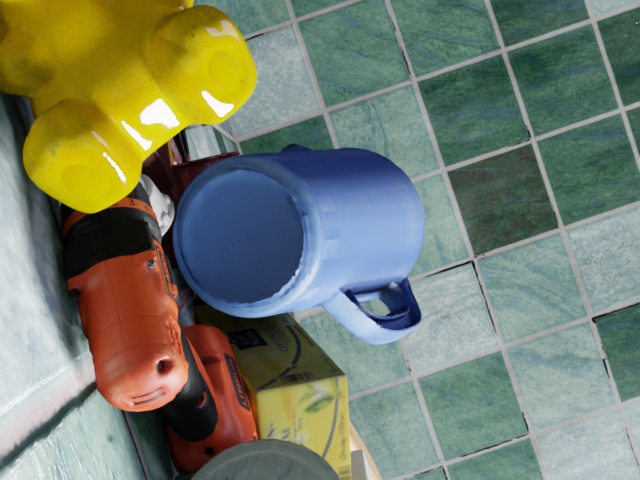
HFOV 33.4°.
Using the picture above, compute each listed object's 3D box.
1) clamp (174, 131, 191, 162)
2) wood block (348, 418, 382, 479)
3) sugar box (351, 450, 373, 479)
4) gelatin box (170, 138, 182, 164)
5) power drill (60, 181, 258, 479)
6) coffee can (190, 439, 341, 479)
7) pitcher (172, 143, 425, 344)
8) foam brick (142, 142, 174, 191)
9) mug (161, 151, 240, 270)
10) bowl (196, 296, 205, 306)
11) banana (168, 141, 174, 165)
[{"bbox_3d":[-0.175,-0.169,1.170,0.164,0.036,0.210,78,-3,-55],"label":"clamp"},{"bbox_3d":[-0.014,0.186,0.961,0.090,0.091,0.206,62,-1,44],"label":"wood block"},{"bbox_3d":[0.000,0.236,0.737,0.176,0.093,0.048,-96,172,-47],"label":"sugar box"},{"bbox_3d":[-0.152,-0.086,1.007,0.073,0.030,0.089,-109,180,-47],"label":"gelatin box"},{"bbox_3d":[-0.097,0.045,0.627,0.187,0.057,0.184,68,3,-54],"label":"power drill"},{"bbox_3d":[-0.020,0.195,0.639,0.140,0.103,0.103,71,0,-53],"label":"coffee can"},{"bbox_3d":[-0.005,0.001,0.800,0.242,0.149,0.145,-9,108,-71],"label":"pitcher"},{"bbox_3d":[-0.137,-0.070,0.723,0.053,0.051,0.078,-106,177,-46],"label":"foam brick"},{"bbox_3d":[-0.097,-0.025,0.891,0.117,0.093,0.081,-21,98,-62],"label":"mug"},{"bbox_3d":[-0.083,0.027,1.032,0.162,0.055,0.162,10,89,-87],"label":"bowl"},{"bbox_3d":[-0.158,-0.111,0.861,0.198,0.037,0.069,71,1,-72],"label":"banana"}]
